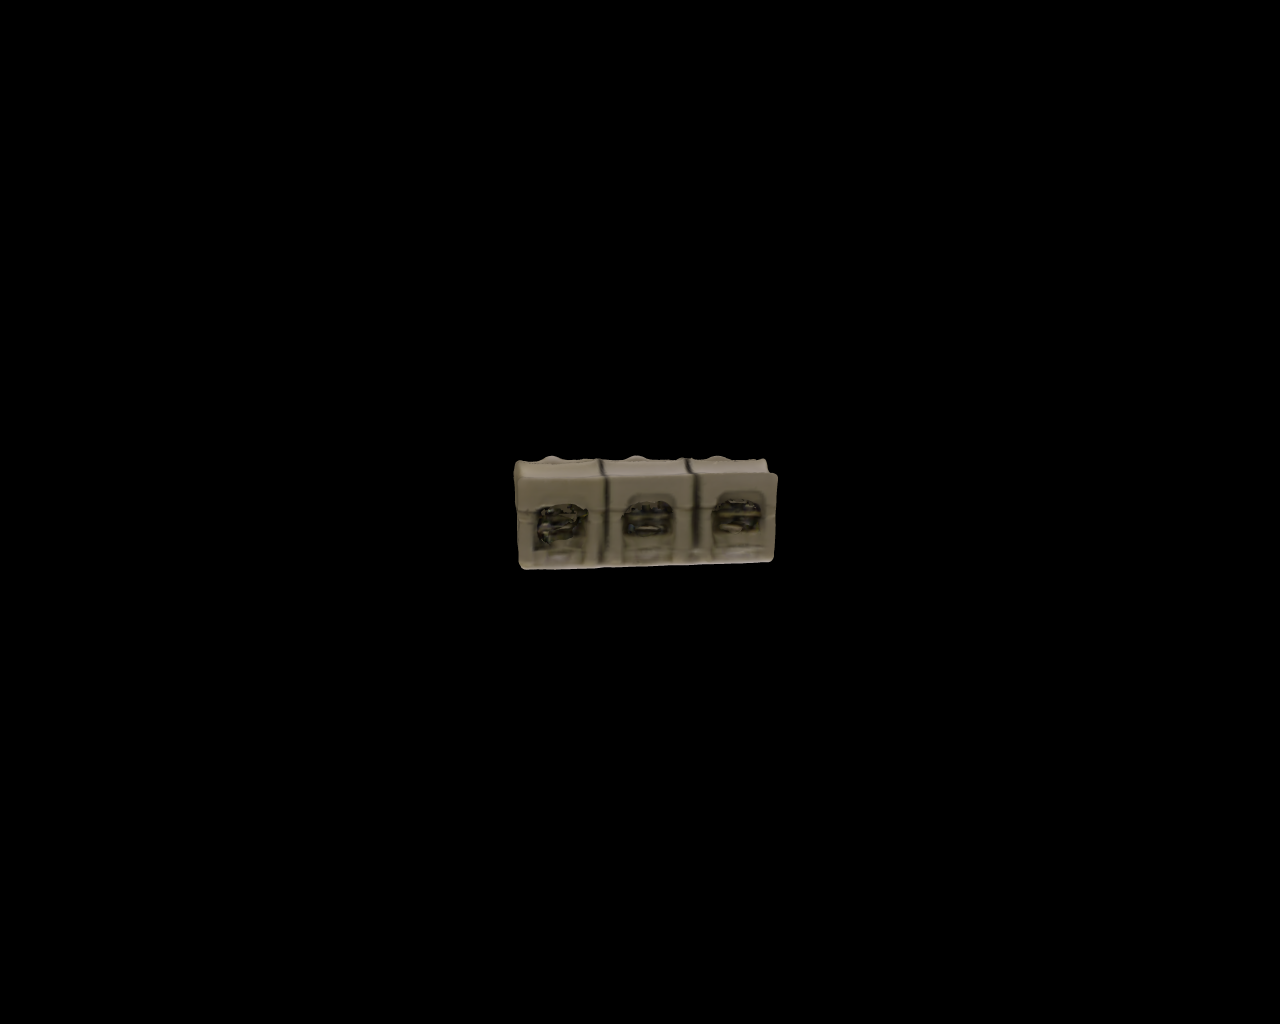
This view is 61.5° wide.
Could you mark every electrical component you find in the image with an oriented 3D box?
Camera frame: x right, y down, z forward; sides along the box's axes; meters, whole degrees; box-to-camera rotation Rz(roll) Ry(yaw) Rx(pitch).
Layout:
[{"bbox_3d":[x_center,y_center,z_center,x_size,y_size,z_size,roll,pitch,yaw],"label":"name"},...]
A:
[{"bbox_3d":[0.001,-0.003,0.650,0.150,0.061,0.089,0,4,-7],"label":"electrical component"}]
